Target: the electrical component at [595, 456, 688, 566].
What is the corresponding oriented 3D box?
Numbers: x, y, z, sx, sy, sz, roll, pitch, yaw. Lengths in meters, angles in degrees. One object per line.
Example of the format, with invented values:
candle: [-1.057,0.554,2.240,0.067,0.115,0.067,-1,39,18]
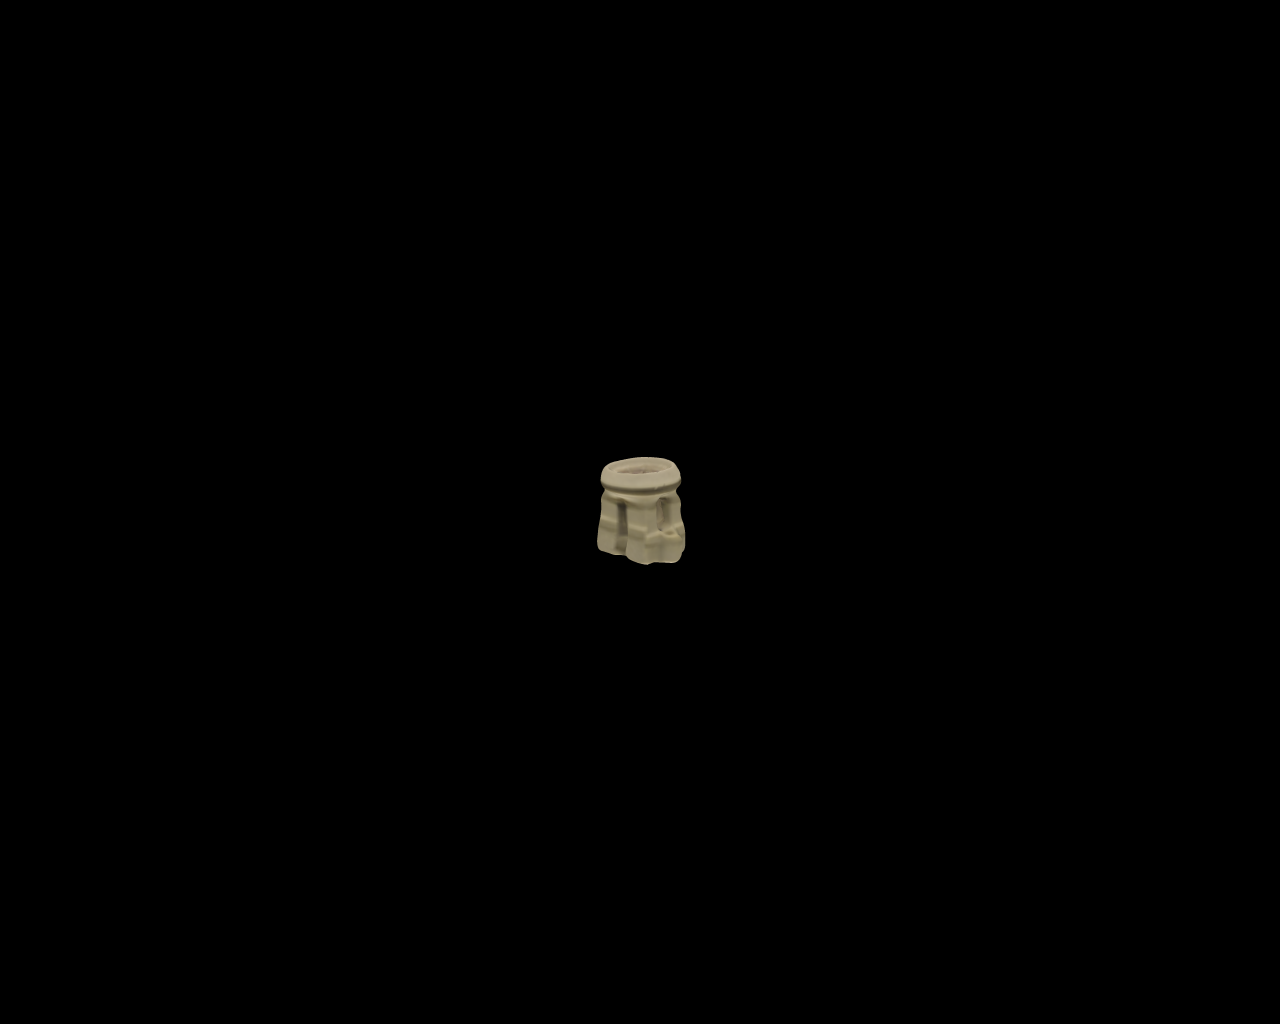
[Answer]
electrical component: [0.001,-0.003,0.650,0.066,0.055,0.048,14,22,40]
